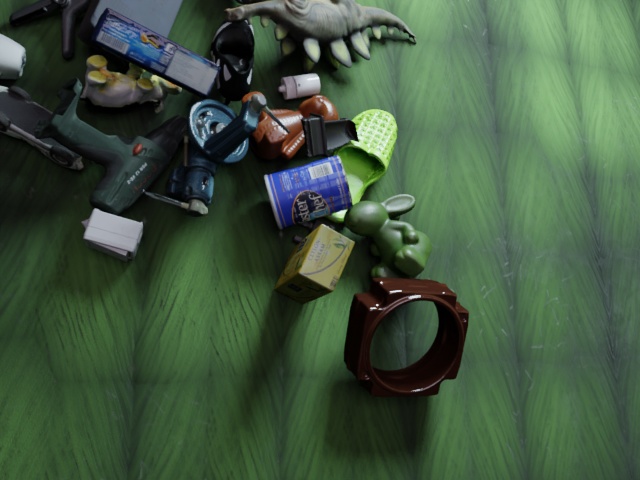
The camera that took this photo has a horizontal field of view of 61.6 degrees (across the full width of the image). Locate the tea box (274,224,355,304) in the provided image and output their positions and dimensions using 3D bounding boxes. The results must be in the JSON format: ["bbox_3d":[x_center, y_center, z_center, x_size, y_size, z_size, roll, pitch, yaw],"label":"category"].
[{"bbox_3d":[-0.014,0.047,0.931,0.068,0.169,0.098,28,67,-9],"label":"tea box"}]

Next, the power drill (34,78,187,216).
[{"bbox_3d":[-0.348,-0.173,0.902,0.207,0.086,0.232,44,64,-43],"label":"power drill"}]

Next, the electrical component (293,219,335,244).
[{"bbox_3d":[-0.002,-0.003,1.028,0.094,0.021,0.063,24,70,-11],"label":"electrical component"}]

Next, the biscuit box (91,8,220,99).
[{"bbox_3d":[-0.274,-0.311,0.908,0.202,0.063,0.059,24,94,-17],"label":"biscuit box"}]

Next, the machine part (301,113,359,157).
[{"bbox_3d":[0.018,-0.197,0.997,0.139,0.039,0.084,-19,101,-46],"label":"machine part"}]

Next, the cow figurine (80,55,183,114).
[{"bbox_3d":[-0.335,-0.265,0.962,0.167,0.098,0.068,-1,59,-33],"label":"cow figurine"}]

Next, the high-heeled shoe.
[{"bbox_3d":[-0.156,-0.367,1.011,0.086,0.145,0.248,6,75,-17],"label":"high-heeled shoe"}]

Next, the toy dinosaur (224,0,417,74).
[{"bbox_3d":[0.024,-0.447,1.088,0.471,0.105,0.198,-18,109,-30],"label":"toy dinosaur"}]

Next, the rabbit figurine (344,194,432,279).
[{"bbox_3d":[0.130,-0.019,1.022,0.170,0.121,0.159,41,61,-7],"label":"rabbit figurine"}]

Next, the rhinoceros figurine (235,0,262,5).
[{"bbox_3d":[-0.169,-0.545,1.075,0.073,0.112,0.190,-20,74,-24],"label":"rhinoceros figurine"}]

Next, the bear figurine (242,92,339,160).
[{"bbox_3d":[-0.041,-0.229,1.022,0.196,0.132,0.120,-26,75,-16],"label":"bear figurine"}]

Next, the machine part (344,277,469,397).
[{"bbox_3d":[0.153,0.172,0.953,0.201,0.087,0.201,4,104,-17],"label":"machine part"}]

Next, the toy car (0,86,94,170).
[{"bbox_3d":[-0.472,-0.189,0.910,0.202,0.056,0.073,30,62,-10],"label":"toy car"}]

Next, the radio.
[{"bbox_3d":[-0.335,-0.437,0.989,0.131,0.073,0.229,28,69,-37],"label":"radio"}]

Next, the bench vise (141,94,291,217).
[{"bbox_3d":[-0.172,-0.157,0.900,0.128,0.241,0.224,34,49,-30],"label":"bench vise"}]

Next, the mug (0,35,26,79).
[{"bbox_3d":[-0.558,-0.303,0.900,0.107,0.081,0.109,9,68,-25],"label":"mug"}]
